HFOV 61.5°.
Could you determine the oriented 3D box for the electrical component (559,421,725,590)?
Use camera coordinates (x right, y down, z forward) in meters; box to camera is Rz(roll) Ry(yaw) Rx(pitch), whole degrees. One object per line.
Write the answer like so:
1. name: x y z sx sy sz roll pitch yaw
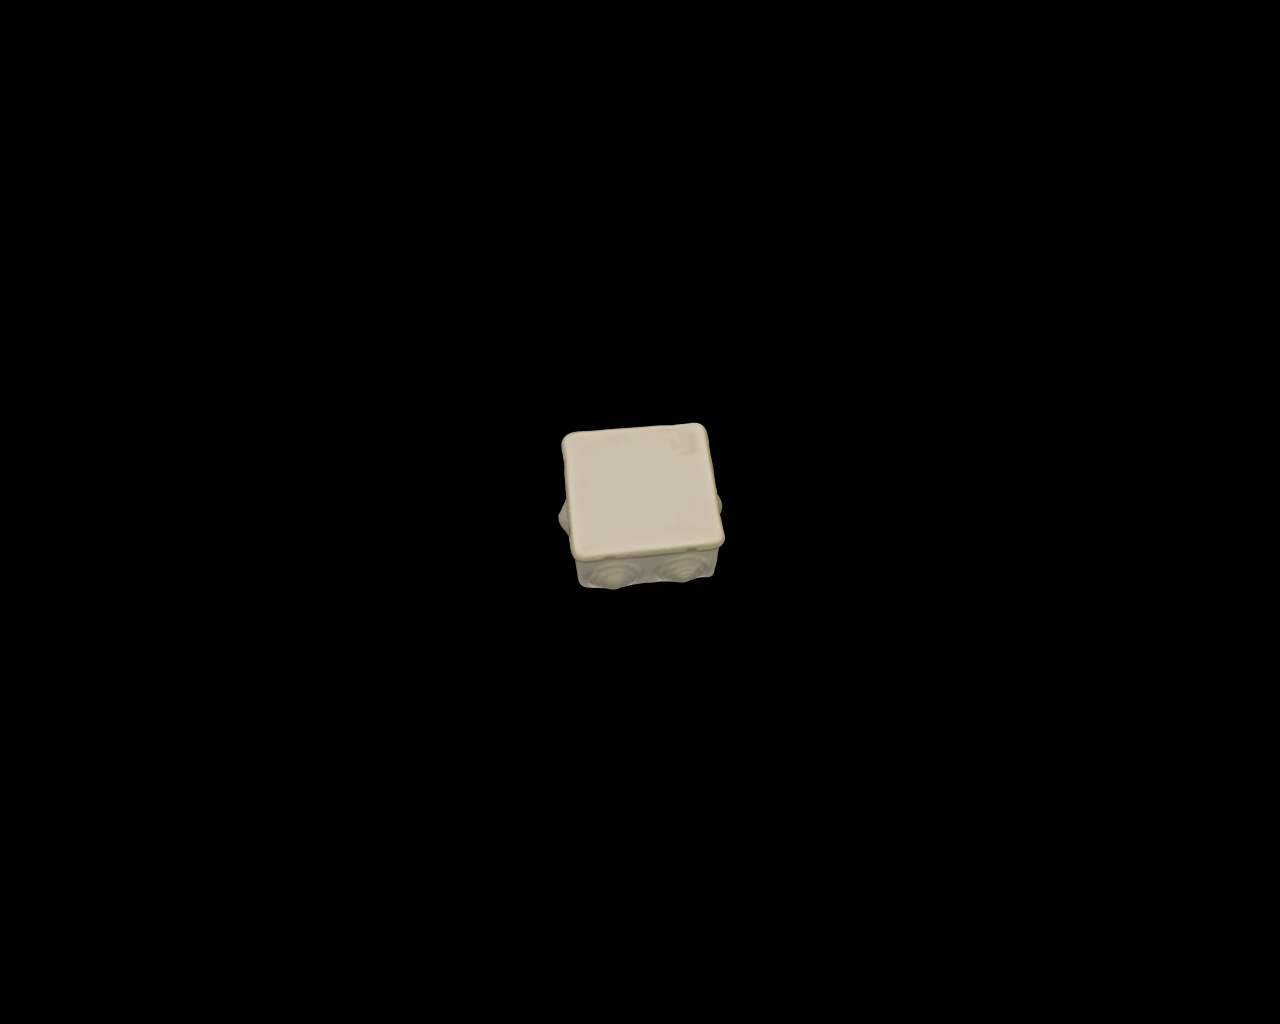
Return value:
1. electrical component: 0.001 -0.003 0.650 0.100 0.100 0.048 -5 -31 -3
